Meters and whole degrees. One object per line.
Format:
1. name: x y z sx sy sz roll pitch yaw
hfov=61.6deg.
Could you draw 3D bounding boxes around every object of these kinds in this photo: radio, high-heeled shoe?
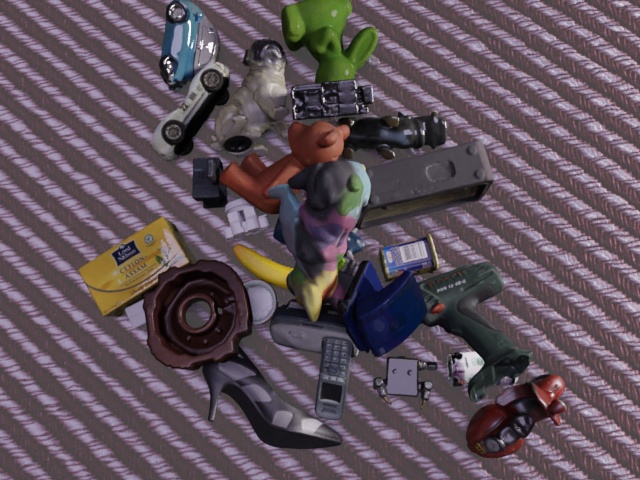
1. radio: 0.163 -0.088 0.890 0.230 0.131 0.073 -15 78 0
2. high-heeled shoe: -0.077 0.251 0.886 0.249 0.086 0.145 18 50 -11

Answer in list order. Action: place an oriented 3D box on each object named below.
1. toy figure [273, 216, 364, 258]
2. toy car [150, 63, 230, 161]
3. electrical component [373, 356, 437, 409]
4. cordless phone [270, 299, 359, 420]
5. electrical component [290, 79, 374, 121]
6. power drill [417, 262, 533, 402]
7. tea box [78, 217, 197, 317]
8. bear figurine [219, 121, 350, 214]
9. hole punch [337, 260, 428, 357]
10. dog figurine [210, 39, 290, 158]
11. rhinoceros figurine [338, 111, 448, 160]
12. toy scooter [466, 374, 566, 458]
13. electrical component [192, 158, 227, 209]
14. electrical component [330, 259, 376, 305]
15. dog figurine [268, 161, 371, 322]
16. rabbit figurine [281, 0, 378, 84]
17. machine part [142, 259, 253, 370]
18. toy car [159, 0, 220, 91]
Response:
1. toy figure: -0.001 -0.005 0.921 0.155 0.058 0.064 16 87 1
2. toy car: -0.227 -0.230 0.963 0.056 0.073 0.201 32 83 6
3. electrical component: 0.138 0.230 0.876 0.102 0.045 0.078 9 82 4
4. cordless phone: -0.013 0.198 0.879 0.147 0.089 0.184 8 101 7
5. electrical component: 0.023 -0.231 0.890 0.134 0.115 0.058 -5 105 4
6. power drill: 0.209 0.145 0.844 0.232 0.085 0.207 -29 44 -2
7. tea box: -0.308 0.048 0.920 0.170 0.068 0.098 -34 80 -3
8. bear figurine: -0.053 -0.138 0.888 0.132 0.120 0.196 41 119 0
9. hole punch: 0.096 0.106 0.802 0.092 0.142 0.116 10 55 31
10. dog figurine: -0.129 -0.258 0.964 0.172 0.121 0.190 -14 65 -3
11. rhinoceros figurine: 0.122 -0.181 0.926 0.190 0.112 0.073 1 106 17
12. toy scooter: 0.307 0.269 0.816 0.184 0.135 0.075 -36 82 -3
13. electrical component: -0.190 -0.101 0.916 0.048 0.119 0.074 -3 82 3
14. electrical component: 0.055 0.083 0.919 0.063 0.021 0.094 24 81 6
15. dog figurine: 0.011 0.009 0.813 0.108 0.192 0.219 -4 77 -43
16. rabbit figurine: 0.020 -0.339 0.970 0.159 0.121 0.170 -18 97 -7
17. machine part: -0.191 0.118 0.852 0.179 0.056 0.179 -2 73 6
18. toy car: -0.233 -0.351 0.975 0.103 0.109 0.161 6 88 -14
